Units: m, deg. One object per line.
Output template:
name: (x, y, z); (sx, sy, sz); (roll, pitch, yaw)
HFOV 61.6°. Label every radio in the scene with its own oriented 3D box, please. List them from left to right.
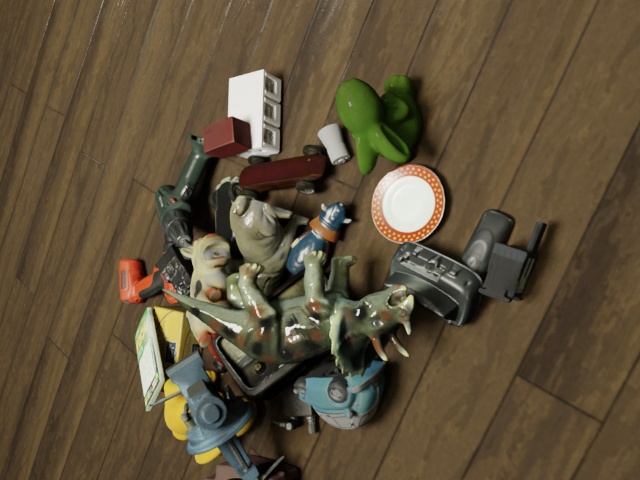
radio: (-0.055, 0.160, 0.914); (0.229, 0.073, 0.131); (-38, 66, 3)

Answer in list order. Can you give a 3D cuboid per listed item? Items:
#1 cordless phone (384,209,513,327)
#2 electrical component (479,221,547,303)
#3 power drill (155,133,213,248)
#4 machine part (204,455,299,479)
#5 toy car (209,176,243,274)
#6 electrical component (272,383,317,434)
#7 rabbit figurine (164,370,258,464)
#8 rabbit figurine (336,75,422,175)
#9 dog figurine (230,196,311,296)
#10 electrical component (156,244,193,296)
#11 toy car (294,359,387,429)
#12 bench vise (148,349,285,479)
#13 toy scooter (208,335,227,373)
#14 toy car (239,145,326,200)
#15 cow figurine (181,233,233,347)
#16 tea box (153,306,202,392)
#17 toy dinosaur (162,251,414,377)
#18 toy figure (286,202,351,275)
cordless phone: (0.194, 0.023, 0.813); (0.147, 0.088, 0.184); (28, 90, 34)
electrical component: (0.271, 0.027, 0.750); (0.048, 0.075, 0.119); (21, 101, 33)
power drill: (-0.261, -0.105, 1.091); (0.232, 0.086, 0.207); (34, 103, 57)
machine part: (-0.112, 0.499, 0.953); (0.202, 0.087, 0.201); (-3, 84, 32)
toy car: (-0.177, -0.030, 1.065); (0.074, 0.056, 0.201); (-18, 68, 38)
electrical component: (-0.045, 0.289, 0.953); (0.078, 0.045, 0.102); (-6, 82, 35)
rabbit figurine: (-0.204, 0.334, 1.019); (0.173, 0.121, 0.162); (2, 79, 15)
rabbit figurine: (0.079, -0.183, 0.843); (0.121, 0.170, 0.159); (-17, 75, 32)
dog figurine: (-0.118, 0.027, 0.960); (0.121, 0.172, 0.190); (17, 88, 45)
electrical component: (-0.256, 0.062, 1.078); (0.058, 0.114, 0.134); (-48, 57, 17)
toy car: (0.039, 0.253, 0.870); (0.162, 0.109, 0.103); (-18, 92, 40)
bench vise: (-0.169, 0.307, 0.890); (0.240, 0.129, 0.224); (60, 151, -7)
toy scooter: (-0.139, 0.217, 1.009); (0.184, 0.075, 0.135); (-4, 83, 29)
toy car: (-0.070, -0.121, 1.009); (0.202, 0.053, 0.089); (-5, 64, 33)
cow figurine: (-0.196, 0.079, 0.961); (0.127, 0.085, 0.194); (35, 122, 43)
tea box: (-0.302, 0.227, 1.120); (0.098, 0.068, 0.169); (3, 86, 35)
toy dinosaur: (-0.047, 0.126, 0.824); (0.405, 0.131, 0.192); (-13, 74, 16)
toy figure: (-0.003, -0.003, 0.947); (0.154, 0.064, 0.058); (-55, 29, 13)
